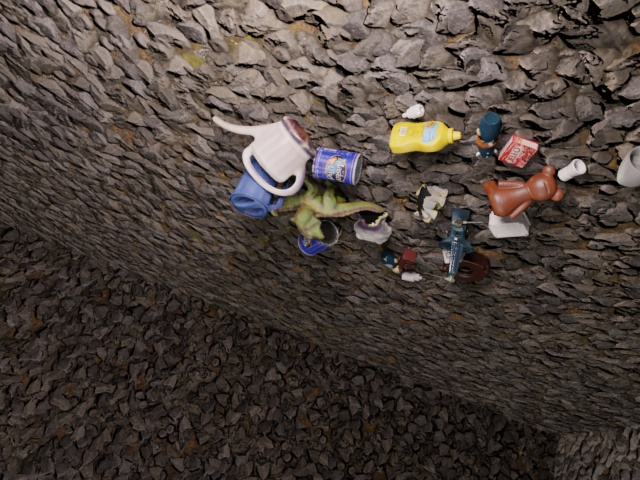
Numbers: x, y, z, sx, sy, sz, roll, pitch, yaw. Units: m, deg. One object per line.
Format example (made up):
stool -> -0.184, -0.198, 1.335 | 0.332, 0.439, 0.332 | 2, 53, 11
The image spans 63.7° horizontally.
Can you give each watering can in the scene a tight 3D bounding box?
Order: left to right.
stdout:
watering can -> -0.159, -0.302, 1.608 | 0.223, 0.105, 0.346 | -38, 97, 11

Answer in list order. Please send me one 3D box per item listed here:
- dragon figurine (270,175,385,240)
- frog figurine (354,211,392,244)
dragon figurine -> 0.006, -0.091, 1.814 | 0.411, 0.248, 0.119 | 17, 146, 10
frog figurine -> 0.201, -0.028, 1.925 | 0.137, 0.126, 0.156 | -8, 133, 8
